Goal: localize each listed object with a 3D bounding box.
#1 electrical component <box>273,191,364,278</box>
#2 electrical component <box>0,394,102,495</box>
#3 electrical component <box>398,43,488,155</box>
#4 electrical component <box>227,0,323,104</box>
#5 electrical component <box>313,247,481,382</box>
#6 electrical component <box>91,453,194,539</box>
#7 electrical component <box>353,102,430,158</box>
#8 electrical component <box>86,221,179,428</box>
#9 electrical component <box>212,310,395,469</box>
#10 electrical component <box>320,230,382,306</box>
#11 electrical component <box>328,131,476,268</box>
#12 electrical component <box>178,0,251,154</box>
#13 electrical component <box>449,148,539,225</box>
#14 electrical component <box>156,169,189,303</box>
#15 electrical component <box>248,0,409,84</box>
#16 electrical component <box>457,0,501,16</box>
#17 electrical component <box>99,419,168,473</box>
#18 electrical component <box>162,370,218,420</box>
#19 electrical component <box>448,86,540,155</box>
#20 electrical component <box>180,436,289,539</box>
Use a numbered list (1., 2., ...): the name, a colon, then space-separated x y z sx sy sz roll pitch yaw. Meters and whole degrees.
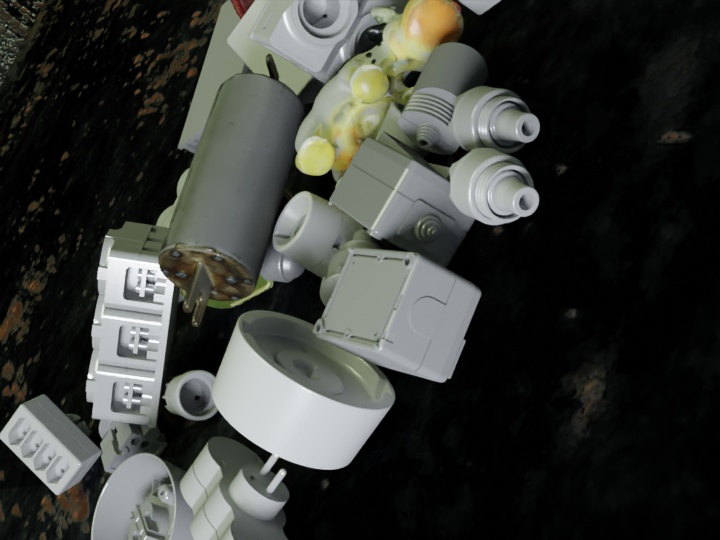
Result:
1. electrical component: -0.033 -0.027 0.804 0.055 0.047 0.055 -40 35 36
2. electrical component: -0.291 0.164 1.052 0.047 0.083 0.076 -51 -8 21
3. electrical component: 0.054 -0.110 0.716 0.043 0.043 0.081 -29 28 46
4. electrical component: -0.055 -0.204 0.952 0.099 0.099 0.048 -47 -13 28
5. electrical component: 0.021 0.027 0.653 0.096 0.061 0.061 7 72 61
6. electrical component: -0.151 0.190 0.793 0.099 0.064 0.099 -40 35 36
7. electrical component: 0.025 -0.084 0.761 0.055 0.045 0.045 -53 29 19
8. electrical component: -0.190 0.044 0.911 0.089 0.062 0.150 -100 19 -71
9. electrical component: -0.040 0.079 0.665 0.060 0.108 0.108 -62 27 15
10. electrical component: 0.000 0.000 0.731 0.048 0.048 0.062 -37 30 39
11. electrical component: 0.033 -0.045 0.695 0.061 0.062 0.096 -59 28 5
12. electrical component: -0.108 -0.202 1.070 0.105 0.060 0.186 -26 45 48
13. electrical component: 0.082 -0.047 0.635 0.043 0.043 0.062 -60 29 3
14. electrical component: -0.172 -0.039 1.042 0.138 0.052 0.074 -63 28 -1
15. electrical component: 0.008 -0.239 0.862 0.186 0.105 0.060 -60 28 4
16. electrical component: 0.091 -0.235 0.772 0.050 0.056 0.089 -28 43 47
17. electrical component: -0.200 0.145 0.937 0.066 0.048 0.055 -54 37 15
18. electrical component: -0.138 0.102 0.877 0.046 0.040 0.040 -12 55 62
19. electrical component: 0.086 -0.091 0.667 0.043 0.043 0.062 -63 30 -1
20. electrical component: -0.071 0.153 0.706 0.073 0.052 0.138 -55 30 14
